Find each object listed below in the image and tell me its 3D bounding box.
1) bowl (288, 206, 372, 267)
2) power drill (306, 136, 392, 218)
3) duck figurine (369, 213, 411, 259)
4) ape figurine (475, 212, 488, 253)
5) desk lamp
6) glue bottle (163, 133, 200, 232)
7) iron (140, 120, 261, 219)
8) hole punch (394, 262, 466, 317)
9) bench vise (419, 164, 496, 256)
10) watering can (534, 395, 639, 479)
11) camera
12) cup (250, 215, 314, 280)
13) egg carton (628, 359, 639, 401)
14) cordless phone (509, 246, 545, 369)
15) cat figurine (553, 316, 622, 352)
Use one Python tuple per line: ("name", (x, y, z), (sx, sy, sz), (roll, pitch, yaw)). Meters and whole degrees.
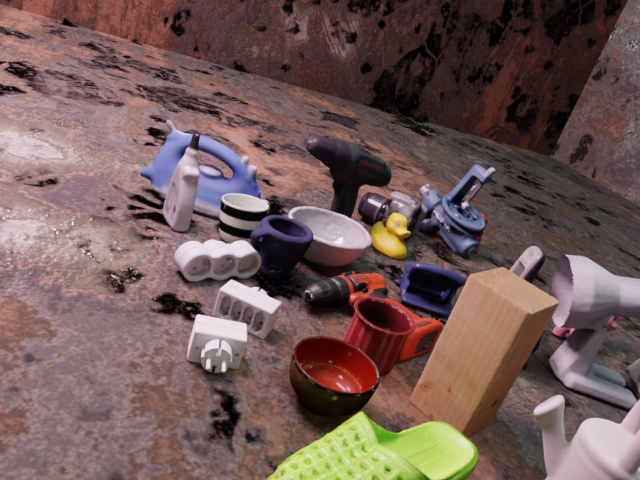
("bowl", (0.010, 0.004, 1.087), (0.167, 0.075, 0.167), (17, 23, -7))
("power drill", (0.040, -0.105, 1.183), (0.230, 0.208, 0.075), (-1, 30, -40))
("duck figurine", (0.156, -0.019, 1.243), (0.078, 0.086, 0.104), (1, 29, -37))
("ape figurine", (0.391, -0.026, 1.441), (0.078, 0.092, 0.076), (-4, 33, -44))
("desk lamp", (0.466, 0.144, 0.960), (0.203, 0.213, 0.118), (20, 23, 1))
("glue bottle", (-0.235, -0.106, 1.007), (0.037, 0.173, 0.078), (4, 27, -34))
("iron", (-0.209, -0.131, 1.127), (0.258, 0.141, 0.119), (20, 23, 1))
("hole punch", (0.204, 0.074, 1.065), (0.108, 0.091, 0.101), (18, 23, -4))
("bench vise", (0.320, -0.097, 1.378), (0.206, 0.220, 0.122), (31, 25, 26))
("watering can", (0.325, 0.245, 0.642), (0.173, 0.194, 0.101), (21, 23, 4))
("camera", (0.170, -0.071, 1.354), (0.136, 0.101, 0.143), (28, 24, 20))
("cup", (-0.075, 0.019, 0.957), (0.118, 0.095, 0.091), (-6, 34, -46))
("egg carton", (0.588, 0.264, 0.976), (0.107, 0.069, 0.150), (21, 23, 4))
("cordless phone", (0.334, 0.108, 0.970), (0.094, 0.185, 0.147), (15, 23, -10))
("cat figurine", (0.537, 0.153, 1.121), (0.128, 0.118, 0.067), (5, 26, -31))
